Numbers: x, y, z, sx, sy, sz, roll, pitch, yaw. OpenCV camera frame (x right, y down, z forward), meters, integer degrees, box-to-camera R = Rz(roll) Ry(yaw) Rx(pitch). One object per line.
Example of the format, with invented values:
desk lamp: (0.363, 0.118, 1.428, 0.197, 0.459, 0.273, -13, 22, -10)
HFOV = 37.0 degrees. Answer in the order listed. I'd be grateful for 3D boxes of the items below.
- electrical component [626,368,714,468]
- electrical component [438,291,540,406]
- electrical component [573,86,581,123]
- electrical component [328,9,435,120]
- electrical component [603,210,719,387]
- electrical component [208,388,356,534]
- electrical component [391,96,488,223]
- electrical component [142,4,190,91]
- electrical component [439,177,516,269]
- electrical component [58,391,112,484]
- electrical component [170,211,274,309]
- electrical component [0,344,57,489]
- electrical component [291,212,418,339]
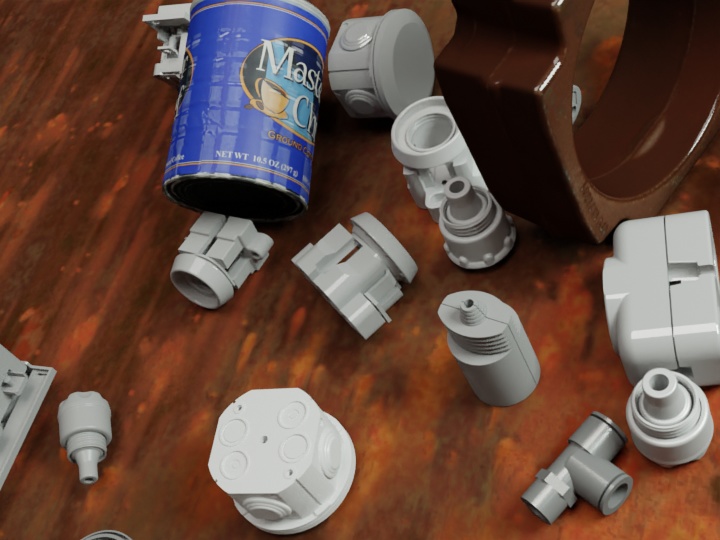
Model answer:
electrical component: (0.162, 0.074, 0.567, 0.043, 0.062, 0.043, -12, 52, 16)
electrical component: (0.074, 0.041, 0.620, 0.043, 0.081, 0.043, -13, 52, 16)
electrical component: (0.119, -0.119, 0.744, 0.065, 0.044, 0.044, 26, 70, 32)
electrical component: (0.018, -0.148, 0.788, 0.051, 0.080, 0.080, 3, 58, 32)
electrical component: (0.172, 0.018, 0.609, 0.059, 0.053, 0.095, -8, 53, 20)
electrical component: (-0.047, 0.112, 0.644, 0.080, 0.051, 0.080, -12, 52, 16)
electrical component: (0.055, -0.081, 0.734, 0.058, 0.057, 0.078, -9, 53, 19)
electrical component: (-0.142, -0.182, 0.894, 0.042, 0.081, 0.063, 3, 80, 27)
electrical component: (0.071, -0.034, 0.689, 0.048, 0.062, 0.048, -13, 51, 16)
electrical component: (-0.183, 0.113, 0.718, 0.035, 0.035, 0.061, -22, 52, 9)
electrical component: (-0.102, -0.006, 0.761, 0.066, 0.048, 0.055, 12, 55, 31)
electrical component: (-0.274, 0.112, 0.742, 0.079, 0.063, 0.121, 3, 58, 27)
electrical component: (0.000, 0.000, 0.701, 0.057, 0.058, 0.078, -42, 50, -4)
